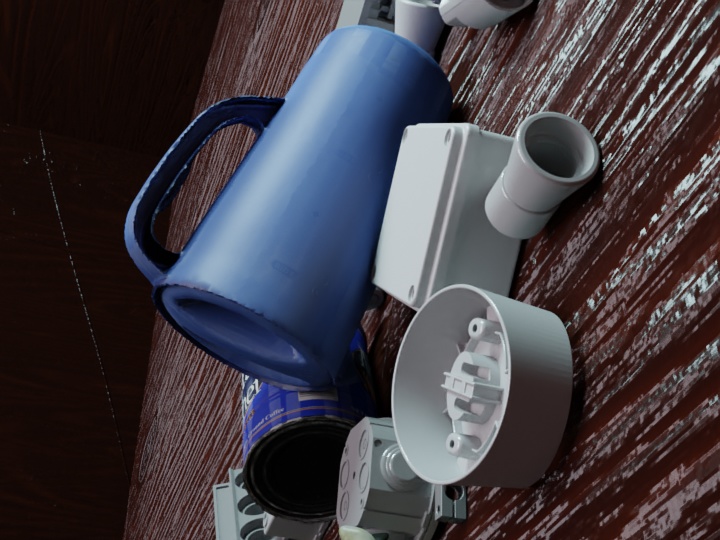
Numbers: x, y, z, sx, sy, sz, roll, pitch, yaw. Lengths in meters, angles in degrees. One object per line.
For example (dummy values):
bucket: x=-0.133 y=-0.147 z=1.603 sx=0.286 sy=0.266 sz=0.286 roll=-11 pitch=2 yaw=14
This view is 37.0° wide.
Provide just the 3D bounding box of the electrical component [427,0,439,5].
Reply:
electrical component: x=0.065 y=-0.231 z=0.803 sx=0.044 sy=0.044 sz=0.065 roll=-156 pitch=73 yaw=-75

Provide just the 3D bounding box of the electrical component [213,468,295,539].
electrical component: x=-0.089 y=0.233 z=0.968 sx=0.121 sy=0.079 sz=0.063 roll=-113 pitch=15 yaw=-66

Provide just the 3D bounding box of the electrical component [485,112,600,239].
electrical component: x=0.090 y=-0.045 z=0.555 sx=0.065 sy=0.044 sz=0.044 roll=116 pitch=160 yaw=-58

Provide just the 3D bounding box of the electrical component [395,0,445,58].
electrical component: x=0.043 y=-0.178 z=0.843 sx=0.044 sy=0.044 sz=0.065 roll=-110 pitch=29 yaw=-64

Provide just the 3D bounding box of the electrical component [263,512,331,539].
electrical component: x=-0.047 y=0.167 z=0.896 sx=0.099 sy=0.048 sz=0.099 roll=-93 pitch=21 yaw=-46

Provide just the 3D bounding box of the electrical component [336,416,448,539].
electrical component: x=0.020 y=0.130 z=0.662 sx=0.080 sy=0.051 sz=0.080 roll=-168 pitch=90 yaw=-76

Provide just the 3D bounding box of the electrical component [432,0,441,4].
electrical component: x=0.078 y=-0.226 z=0.739 sx=0.079 sy=0.043 sz=0.077 roll=-164 pitch=86 yaw=-76

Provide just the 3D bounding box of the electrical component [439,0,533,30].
electrical component: x=0.080 y=-0.179 z=0.693 sx=0.081 sy=0.043 sz=0.043 roll=180 pitch=101 yaw=-76

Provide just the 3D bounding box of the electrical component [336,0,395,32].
electrical component: x=0.013 y=-0.186 z=0.918 sx=0.089 sy=0.062 sz=0.150 roll=-106 pitch=31 yaw=-62

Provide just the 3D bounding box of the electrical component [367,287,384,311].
electrical component: x=0.000 y=0.000 z=0.867 sx=0.044 sy=0.044 sz=0.065 roll=120 pitch=152 yaw=-51

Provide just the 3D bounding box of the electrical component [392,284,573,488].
electrical component: x=0.061 y=0.059 z=0.534 sx=0.099 sy=0.064 sz=0.099 roll=-168 pitch=90 yaw=-76

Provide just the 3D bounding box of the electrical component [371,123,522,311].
electrical component: x=0.055 y=-0.030 z=0.645 sx=0.109 sy=0.056 sz=0.108 roll=-150 pitch=72 yaw=-75
